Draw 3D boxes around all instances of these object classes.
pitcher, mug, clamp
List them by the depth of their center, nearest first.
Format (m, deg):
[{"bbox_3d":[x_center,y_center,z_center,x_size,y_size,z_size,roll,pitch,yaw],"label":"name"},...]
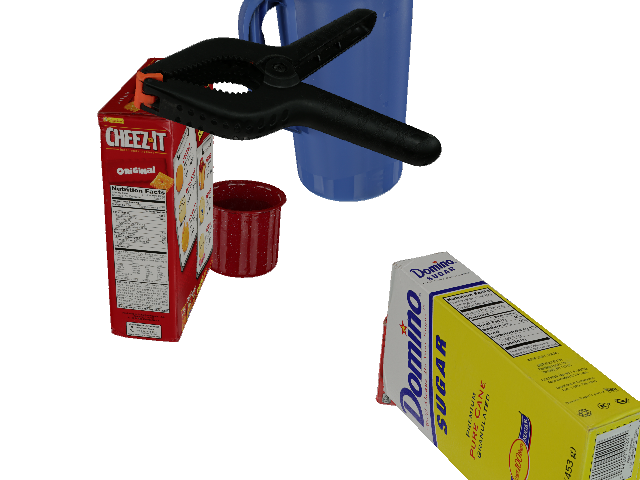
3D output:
[{"bbox_3d":[-0.024,-0.103,0.756,0.209,0.165,0.036,-10,-40,-23],"label":"clamp"},{"bbox_3d":[0.016,-0.159,1.026,0.149,0.243,0.145,7,38,13],"label":"pitcher"},{"bbox_3d":[-0.083,-0.016,1.167,0.093,0.081,0.117,7,24,7],"label":"mug"}]

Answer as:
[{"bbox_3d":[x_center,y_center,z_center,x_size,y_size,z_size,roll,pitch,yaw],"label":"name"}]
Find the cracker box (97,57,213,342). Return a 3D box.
[{"bbox_3d":[-0.146,-0.040,0.971,0.072,0.214,0.164,4,26,5],"label":"cracker box"}]

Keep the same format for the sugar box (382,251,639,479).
[{"bbox_3d":[0.095,0.085,0.572,0.048,0.093,0.176,-12,29,-28],"label":"sugar box"}]

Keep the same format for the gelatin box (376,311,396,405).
[{"bbox_3d":[0.092,0.099,0.851,0.089,0.073,0.030,8,22,10],"label":"gelatin box"}]
